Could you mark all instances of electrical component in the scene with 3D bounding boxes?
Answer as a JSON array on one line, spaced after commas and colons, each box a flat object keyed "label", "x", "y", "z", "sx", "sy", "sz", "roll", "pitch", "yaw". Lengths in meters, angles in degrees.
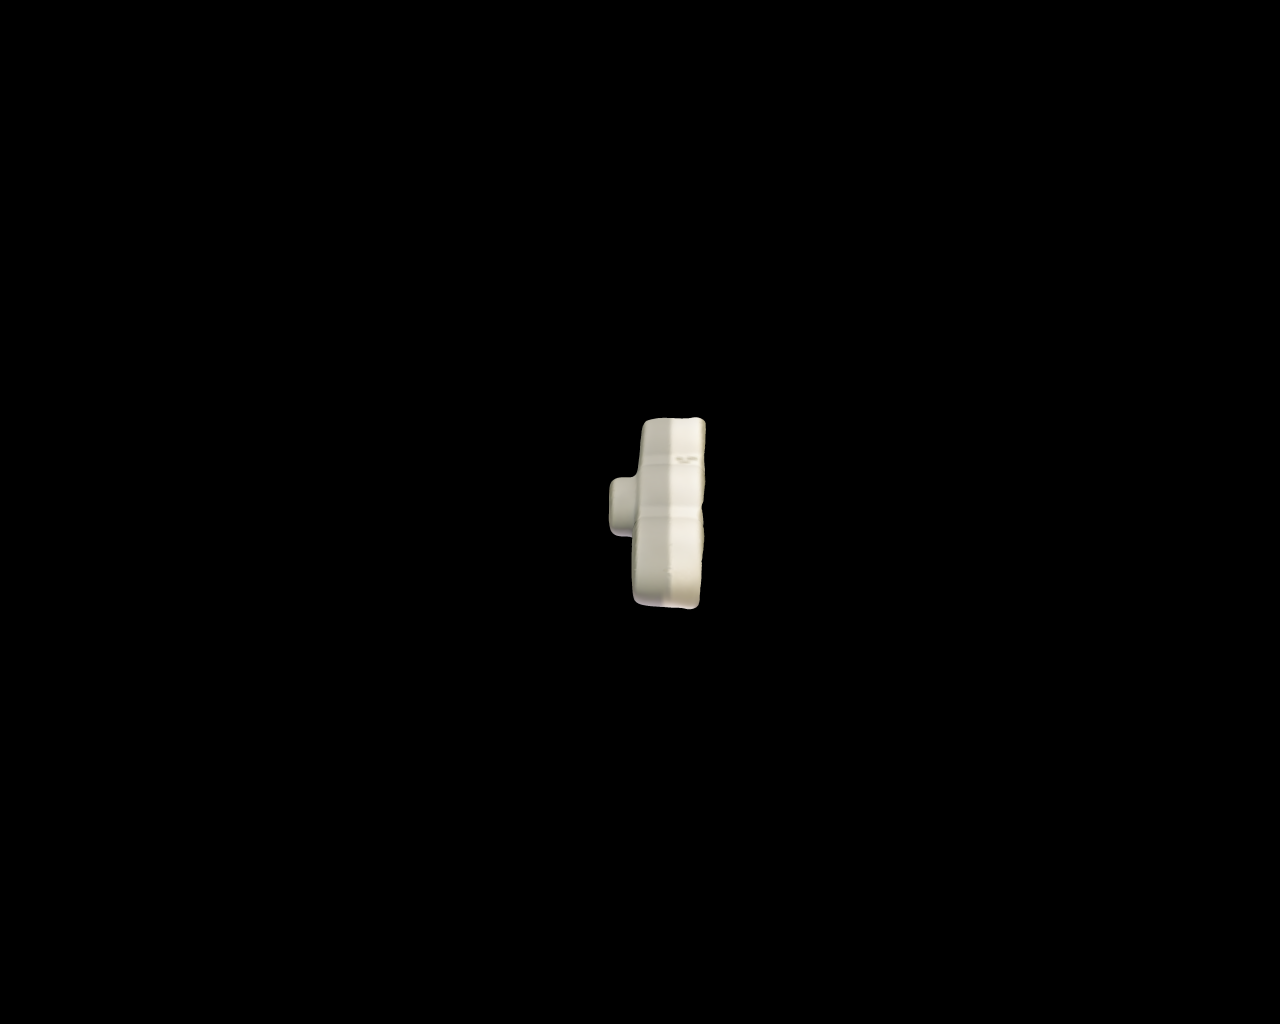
[{"label": "electrical component", "x": 0.001, "y": -0.003, "z": 0.650, "sx": 0.074, "sy": 0.138, "sz": 0.052, "roll": 2, "pitch": -43, "yaw": 2}]
